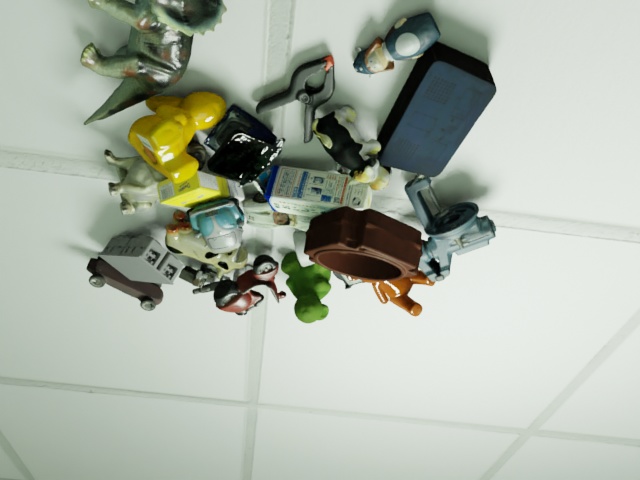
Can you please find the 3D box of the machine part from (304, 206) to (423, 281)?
[{"bbox_3d":[0.085,0.016,1.068,0.201,0.087,0.201,23,160,-27],"label":"machine part"}]

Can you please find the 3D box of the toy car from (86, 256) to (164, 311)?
[{"bbox_3d":[-0.486,0.108,1.340,0.202,0.089,0.053,30,126,-27],"label":"toy car"}]

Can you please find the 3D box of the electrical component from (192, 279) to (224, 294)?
[{"bbox_3d":[-0.272,0.118,1.361,0.094,0.021,0.063,-16,179,-40],"label":"electrical component"}]

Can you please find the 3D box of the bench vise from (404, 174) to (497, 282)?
[{"bbox_3d":[0.238,-0.038,1.131,0.224,0.129,0.240,-18,112,33],"label":"bench vise"}]

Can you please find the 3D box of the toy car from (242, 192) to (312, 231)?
[{"bbox_3d":[-0.066,-0.058,1.156,0.202,0.056,0.073,4,137,10],"label":"toy car"}]

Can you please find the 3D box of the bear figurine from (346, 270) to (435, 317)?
[{"bbox_3d":[0.161,0.081,1.235,0.132,0.120,0.195,20,168,41],"label":"bear figurine"}]

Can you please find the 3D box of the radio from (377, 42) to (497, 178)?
[{"bbox_3d":[0.204,-0.224,0.967,0.131,0.073,0.229,15,137,-13],"label":"radio"}]

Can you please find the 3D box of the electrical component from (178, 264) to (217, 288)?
[{"bbox_3d":[-0.296,0.083,1.303,0.078,0.102,0.045,29,94,-1],"label":"electrical component"}]

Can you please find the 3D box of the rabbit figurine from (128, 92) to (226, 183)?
[{"bbox_3d":[-0.249,-0.204,0.972,0.163,0.173,0.121,28,155,44],"label":"rabbit figurine"}]

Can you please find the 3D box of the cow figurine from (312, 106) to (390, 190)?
[{"bbox_3d":[0.058,-0.158,0.975,0.068,0.098,0.167,-40,82,39],"label":"cow figurine"}]

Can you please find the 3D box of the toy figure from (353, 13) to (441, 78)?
[{"bbox_3d":[0.120,-0.317,0.888,0.154,0.058,0.064,-23,91,27],"label":"toy figure"}]

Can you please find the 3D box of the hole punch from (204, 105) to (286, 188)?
[{"bbox_3d":[-0.152,-0.180,1.031,0.115,0.092,0.142,19,127,-42],"label":"hole punch"}]

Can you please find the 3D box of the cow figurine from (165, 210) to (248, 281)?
[{"bbox_3d":[-0.261,0.020,1.239,0.195,0.085,0.127,18,136,-10],"label":"cow figurine"}]

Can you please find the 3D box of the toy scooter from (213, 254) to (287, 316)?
[{"bbox_3d":[-0.156,0.124,1.291,0.184,0.075,0.135,-36,129,7],"label":"toy scooter"}]

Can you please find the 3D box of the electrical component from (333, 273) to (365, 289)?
[{"bbox_3d":[0.067,0.063,1.288,0.075,0.048,0.119,-22,130,23],"label":"electrical component"}]

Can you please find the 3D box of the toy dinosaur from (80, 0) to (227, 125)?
[{"bbox_3d":[-0.273,-0.318,0.874,0.192,0.131,0.404,19,140,-15],"label":"toy dinosaur"}]

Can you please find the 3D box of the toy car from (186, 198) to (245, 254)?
[{"bbox_3d":[-0.206,-0.022,1.113,0.109,0.103,0.161,-13,172,-3],"label":"toy car"}]

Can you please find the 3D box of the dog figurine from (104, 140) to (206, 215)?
[{"bbox_3d":[-0.317,-0.127,1.092,0.191,0.121,0.172,-12,170,-8],"label":"dog figurine"}]

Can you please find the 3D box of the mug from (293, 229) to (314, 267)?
[{"bbox_3d":[-0.002,-0.004,1.213,0.107,0.081,0.109,-13,97,5],"label":"mug"}]

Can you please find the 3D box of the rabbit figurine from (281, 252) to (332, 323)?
[{"bbox_3d":[-0.033,0.131,1.278,0.121,0.170,0.158,0,135,4],"label":"rabbit figurine"}]
